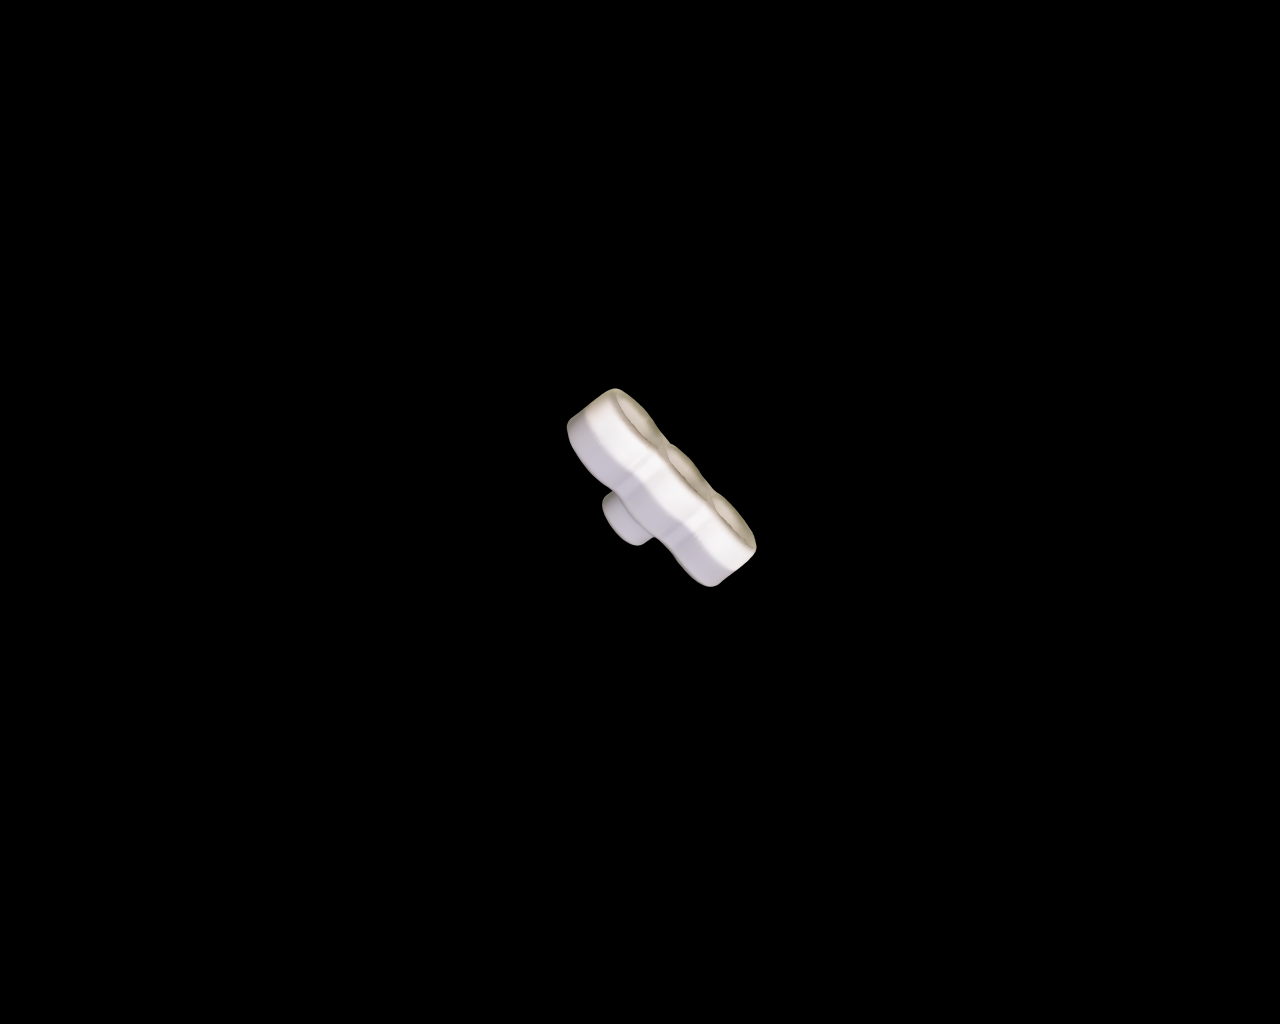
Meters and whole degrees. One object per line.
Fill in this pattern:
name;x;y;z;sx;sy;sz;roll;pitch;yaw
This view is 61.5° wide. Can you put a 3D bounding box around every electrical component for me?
electrical component;0.001;-0.003;0.650;0.073;0.138;0.052;-38;20;16
